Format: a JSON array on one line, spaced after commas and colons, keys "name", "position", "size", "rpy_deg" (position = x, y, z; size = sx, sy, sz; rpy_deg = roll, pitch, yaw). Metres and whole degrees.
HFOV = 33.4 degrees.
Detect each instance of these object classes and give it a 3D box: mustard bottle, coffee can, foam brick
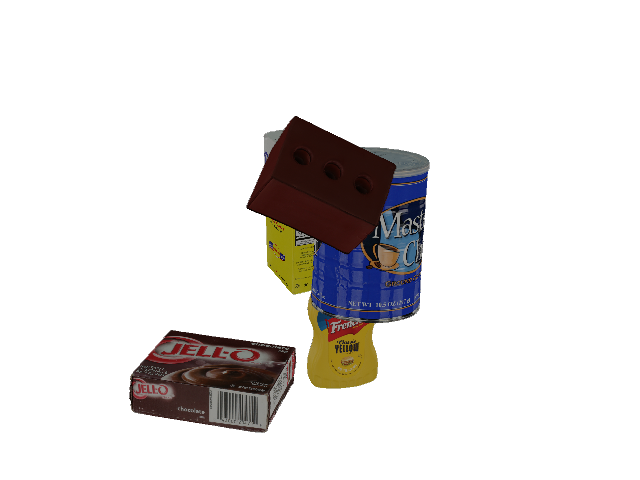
[{"name": "mustard bottle", "position": [0.031, 0.104, 1.449], "size": [0.096, 0.192, 0.058], "rpy_deg": [-4, 21, -11]}, {"name": "coffee can", "position": [0.044, -0.007, 0.980], "size": [0.103, 0.140, 0.103], "rpy_deg": [2, 16, -1]}, {"name": "foam brick", "position": [0.001, -0.036, 0.704], "size": [0.078, 0.053, 0.051], "rpy_deg": [24, -28, -10]}]

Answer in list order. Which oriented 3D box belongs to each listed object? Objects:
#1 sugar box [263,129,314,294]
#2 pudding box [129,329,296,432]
[{"name": "sugar box", "position": [-0.033, -0.035, 1.263], "size": [0.048, 0.176, 0.093], "rpy_deg": [-13, 26, -20]}, {"name": "pudding box", "position": [-0.084, 0.110, 0.853], "size": [0.113, 0.039, 0.090], "rpy_deg": [9, 21, 10]}]
